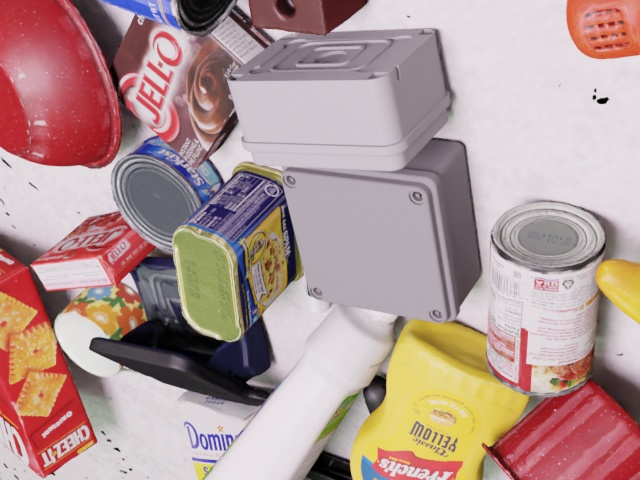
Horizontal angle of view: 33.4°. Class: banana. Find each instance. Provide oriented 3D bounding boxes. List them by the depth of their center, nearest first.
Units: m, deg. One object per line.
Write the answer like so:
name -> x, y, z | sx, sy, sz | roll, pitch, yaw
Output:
banana -> 0.224, 0.083, 0.631 | 0.198, 0.069, 0.037 | 63, 166, -20

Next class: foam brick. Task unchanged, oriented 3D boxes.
foam brick -> -0.011, -0.162, 0.605 | 0.053, 0.051, 0.078 | 13, 131, 28

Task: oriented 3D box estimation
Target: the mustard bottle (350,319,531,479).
mustard bottle -> 0.074, 0.151, 0.766 | 0.096, 0.058, 0.192 | 22, 121, 4

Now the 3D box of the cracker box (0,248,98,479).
cracker box -> -0.304, 0.097, 0.991 | 0.164, 0.072, 0.214 | 26, 138, 41

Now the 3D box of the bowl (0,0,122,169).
bowl -> -0.212, -0.113, 0.764 | 0.162, 0.055, 0.162 | 32, 140, 31

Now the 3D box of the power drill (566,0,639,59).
power drill -> 0.176, -0.170, 0.459 | 0.185, 0.057, 0.187 | -4, 122, 38

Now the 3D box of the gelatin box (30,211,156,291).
gelatin box -> -0.174, 0.007, 0.849 | 0.089, 0.073, 0.030 | -7, 119, 40

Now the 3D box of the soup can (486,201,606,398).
soup can -> 0.136, 0.036, 0.651 | 0.069, 0.068, 0.102 | 15, 131, 26

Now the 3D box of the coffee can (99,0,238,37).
coffee can -> -0.117, -0.188, 0.617 | 0.140, 0.102, 0.103 | 22, 135, 14

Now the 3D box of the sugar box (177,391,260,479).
sugar box -> -0.065, 0.214, 0.929 | 0.094, 0.048, 0.176 | 7, 119, 44

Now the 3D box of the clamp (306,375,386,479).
clamp -> 0.069, 0.213, 0.870 | 0.210, 0.036, 0.165 | 48, 140, -3

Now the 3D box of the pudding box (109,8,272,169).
pudding box -> -0.088, -0.114, 0.711 | 0.090, 0.039, 0.114 | 42, 137, 1

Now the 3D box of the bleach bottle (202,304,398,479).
bleach bottle -> -0.013, 0.129, 0.793 | 0.068, 0.102, 0.251 | 37, 110, 9

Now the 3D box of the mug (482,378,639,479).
mug -> 0.168, 0.144, 0.696 | 0.093, 0.081, 0.117 | 48, 180, 26

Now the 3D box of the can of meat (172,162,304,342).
can of meat -> -0.057, 0.010, 0.759 | 0.057, 0.083, 0.102 | 18, 133, 24

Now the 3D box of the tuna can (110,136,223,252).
tuna can -> -0.113, -0.035, 0.798 | 0.086, 0.033, 0.086 | 20, 134, 22

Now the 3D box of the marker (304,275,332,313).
marker -> -0.005, 0.001, 0.761 | 0.020, 0.020, 0.121 | 15, 132, 26
